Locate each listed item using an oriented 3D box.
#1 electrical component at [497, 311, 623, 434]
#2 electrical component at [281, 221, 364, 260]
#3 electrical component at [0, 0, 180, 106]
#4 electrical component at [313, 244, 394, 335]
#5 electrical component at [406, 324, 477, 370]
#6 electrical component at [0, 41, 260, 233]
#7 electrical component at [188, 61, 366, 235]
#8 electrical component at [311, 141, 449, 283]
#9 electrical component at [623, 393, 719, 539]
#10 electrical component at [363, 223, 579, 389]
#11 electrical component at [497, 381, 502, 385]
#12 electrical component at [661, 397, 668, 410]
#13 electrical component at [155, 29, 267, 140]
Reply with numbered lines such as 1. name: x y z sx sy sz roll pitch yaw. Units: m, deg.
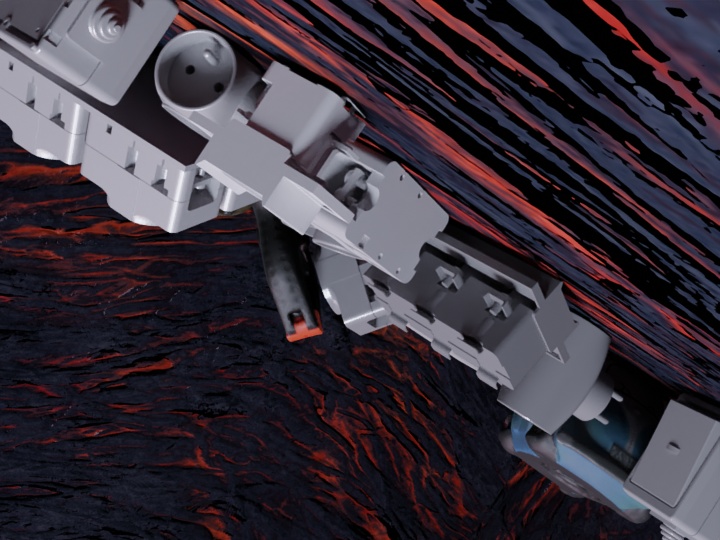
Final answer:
1. electrical component: 0.146 0.077 0.735 0.079 0.077 0.043 34 177 -18
2. electrical component: -0.005 -0.044 0.746 0.099 0.064 0.099 19 176 1
3. electrical component: -0.135 -0.124 0.528 0.096 0.061 0.061 31 177 42
4. electrical component: 0.000 0.000 0.837 0.050 0.056 0.089 40 -148 -69
5. electrical component: 0.064 0.029 1.048 0.150 0.061 0.089 34 178 -11
6. electrical component: -0.160 -0.101 0.760 0.186 0.060 0.105 32 -147 22
7. electrical component: -0.034 -0.059 0.504 0.081 0.063 0.042 32 177 27
8. electrical component: 0.003 -0.037 0.623 0.056 0.050 0.089 32 177 32
9. electrical component: 0.222 0.138 0.716 0.061 0.096 0.062 34 178 -21
10. electrical component: 0.064 0.018 0.665 0.121 0.063 0.078 31 161 41
11. electrical component: 0.121 0.058 0.812 0.061 0.061 0.096 41 179 5
12. electrical component: 0.241 0.126 0.897 0.077 0.043 0.079 35 -176 -36
13. electrical component: -0.062 -0.085 0.574 0.079 0.044 0.077 33 178 13
